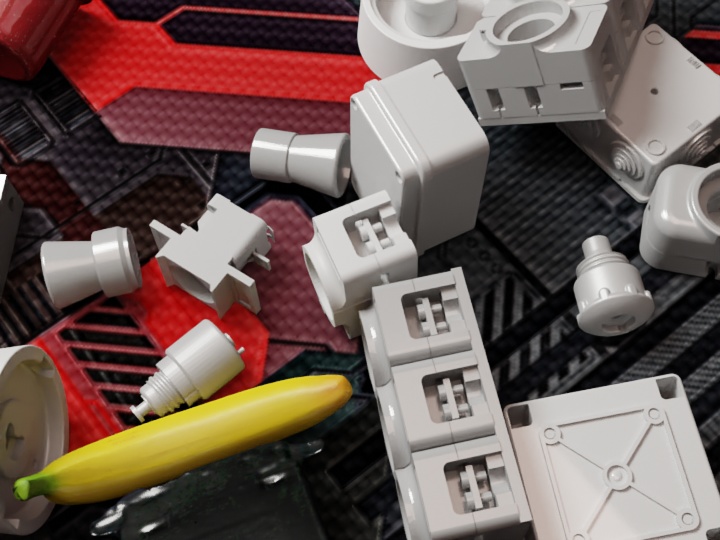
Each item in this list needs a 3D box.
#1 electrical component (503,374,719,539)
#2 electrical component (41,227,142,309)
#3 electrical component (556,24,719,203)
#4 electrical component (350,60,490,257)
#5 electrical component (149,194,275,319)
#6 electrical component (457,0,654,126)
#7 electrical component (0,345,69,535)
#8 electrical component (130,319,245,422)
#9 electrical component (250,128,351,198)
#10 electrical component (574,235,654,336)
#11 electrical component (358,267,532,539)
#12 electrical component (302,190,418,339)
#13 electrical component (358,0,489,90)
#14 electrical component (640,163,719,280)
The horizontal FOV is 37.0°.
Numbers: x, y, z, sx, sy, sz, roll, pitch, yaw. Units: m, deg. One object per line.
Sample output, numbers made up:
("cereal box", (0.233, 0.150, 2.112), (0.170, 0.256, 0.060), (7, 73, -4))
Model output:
("electrical component", (0.143, 0.126, 0.619), (0.109, 0.056, 0.108), (-10, 64, -3))
("electrical component", (-0.174, -0.002, 0.701), (0.055, 0.045, 0.045), (-13, 64, -4))
("electrical component", (0.197, -0.109, 0.735), (0.100, 0.048, 0.099), (-37, 68, -14))
("electrical component", (0.035, -0.067, 0.686), (0.057, 0.113, 0.078), (-24, 65, -12))
("electrical component", (-0.093, -0.011, 0.704), (0.081, 0.042, 0.063), (30, 66, 15))
("electrical component", (0.135, -0.169, 0.723), (0.089, 0.061, 0.150), (1, 45, 32))
("electrical component", (-0.219, 0.098, 0.622), (0.060, 0.108, 0.108), (-2, 64, 8))
("electrical component", (-0.108, 0.065, 0.668), (0.078, 0.040, 0.040), (-39, 69, -15))
("electrical component", (-0.042, -0.076, 0.734), (0.065, 0.044, 0.044), (10, 65, 12))
("electrical component", (0.157, 0.008, 0.683), (0.048, 0.048, 0.062), (-7, 57, -1))
("electrical component", (0.045, 0.088, 0.623), (0.062, 0.089, 0.150), (-12, 64, -3))
("electrical component", (0.000, 0.000, 0.667), (0.056, 0.089, 0.050), (-22, 65, -8))
("electrical component", (0.051, -0.188, 0.773), (0.108, 0.060, 0.108), (-1, 64, 2))
("electrical component", (0.234, -0.030, 0.689), (0.095, 0.059, 0.053), (11, 65, 7))
